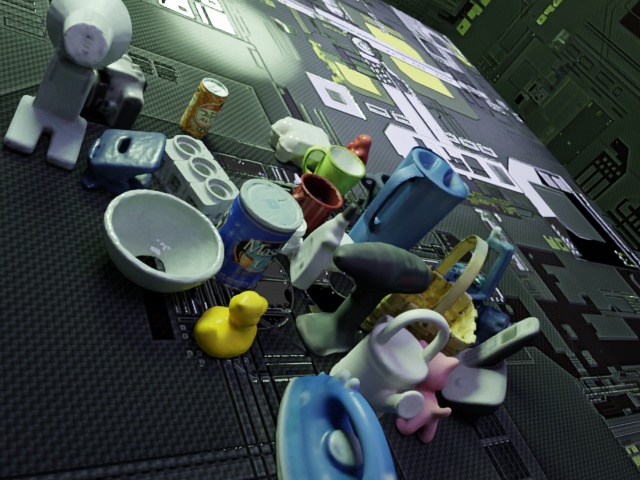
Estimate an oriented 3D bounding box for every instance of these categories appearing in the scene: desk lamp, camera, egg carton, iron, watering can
[{"bbox_3d":[-0.358,-0.249,0.838,0.118,0.213,0.203,20,36,-28],"label":"desk lamp"},{"bbox_3d":[-0.372,-0.270,0.956,0.137,0.100,0.143,5,45,-43],"label":"camera"},{"bbox_3d":[-0.036,-0.207,1.254,0.151,0.069,0.107,11,41,-38],"label":"egg carton"},{"bbox_3d":[0.027,0.245,0.684,0.119,0.141,0.258,15,39,-34],"label":"iron"},{"bbox_3d":[0.108,0.173,0.808,0.101,0.193,0.172,10,42,-39],"label":"watering can"}]

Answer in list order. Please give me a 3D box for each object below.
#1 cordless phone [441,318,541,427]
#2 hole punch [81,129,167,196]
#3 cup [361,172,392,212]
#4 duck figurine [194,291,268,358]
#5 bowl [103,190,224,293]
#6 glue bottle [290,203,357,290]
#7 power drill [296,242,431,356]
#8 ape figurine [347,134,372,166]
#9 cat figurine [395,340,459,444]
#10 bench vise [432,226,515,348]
[{"bbox_3d":[0.292,0.209,0.961,0.094,0.185,0.148,36,32,-5],"label":"cordless phone"},{"bbox_3d":[-0.293,-0.123,0.863,0.101,0.091,0.108,24,35,-23],"label":"hole punch"},{"bbox_3d":[0.124,-0.091,1.250,0.118,0.095,0.091,25,34,-22],"label":"cup"},{"bbox_3d":[-0.113,0.105,0.768,0.077,0.086,0.105,50,33,17],"label":"duck figurine"},{"bbox_3d":[-0.221,0.014,0.782,0.168,0.074,0.167,27,34,-19],"label":"bowl"},{"bbox_3d":[0.009,0.003,0.938,0.037,0.173,0.078,25,34,-22],"label":"glue bottle"},{"bbox_3d":[0.058,0.083,0.855,0.230,0.208,0.075,1,48,-46],"label":"power drill"},{"bbox_3d":[0.090,-0.215,1.374,0.076,0.092,0.078,42,32,5],"label":"ape figurine"},{"bbox_3d":[0.167,0.225,0.877,0.067,0.117,0.127,23,35,-24],"label":"cat figurine"},{"bbox_3d":[0.315,0.088,1.104,0.207,0.219,0.121,36,32,-5],"label":"bench vise"}]
